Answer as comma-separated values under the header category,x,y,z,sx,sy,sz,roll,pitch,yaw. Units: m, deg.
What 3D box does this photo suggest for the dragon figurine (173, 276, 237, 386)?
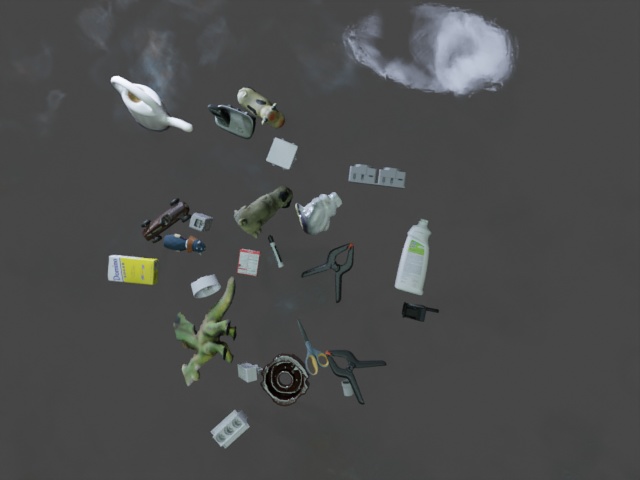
category,x,y,z,sx,sy,sz,roll,pitch,yaw
dragon figurine,-0.421,0.319,1.838,0.243,0.122,0.410,6,91,14

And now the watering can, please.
category,x,y,z,sx,sy,sz,roll,pitch,yaw
watering can,-0.567,-0.437,1.776,0.348,0.222,0.105,35,79,4

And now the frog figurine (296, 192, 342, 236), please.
category,x,y,z,sx,sy,sz,roll,pitch,yaw
frog figurine,0.005,-0.089,1.771,0.159,0.125,0.134,-17,124,-2
